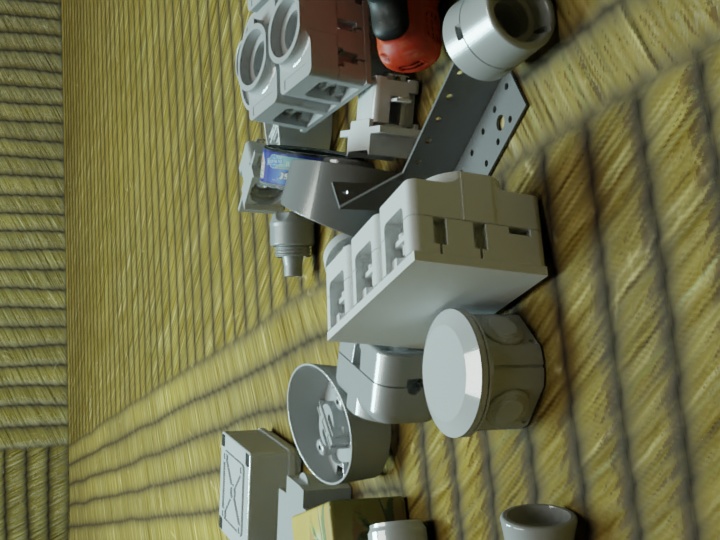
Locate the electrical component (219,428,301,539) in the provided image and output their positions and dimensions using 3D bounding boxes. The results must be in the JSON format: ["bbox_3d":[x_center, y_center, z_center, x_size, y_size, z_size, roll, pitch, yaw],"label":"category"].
[{"bbox_3d":[-0.105,0.226,1.104,0.109,0.056,0.108,-169,80,-67],"label":"electrical component"}]

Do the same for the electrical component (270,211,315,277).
[{"bbox_3d":[-0.065,-0.025,1.033,0.043,0.043,0.062,173,96,-67],"label":"electrical component"}]

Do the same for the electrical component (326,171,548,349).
[{"bbox_3d":[0.044,-0.002,0.701,0.150,0.089,0.061,134,138,-59],"label":"electrical component"}]

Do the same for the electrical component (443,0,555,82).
[{"bbox_3d":[0.086,-0.150,0.658,0.047,0.055,0.055,-25,67,62],"label":"electrical component"}]

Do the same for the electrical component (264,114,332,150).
[{"bbox_3d":[-0.066,-0.137,1.010,0.099,0.064,0.099,180,90,-67],"label":"electrical component"}]

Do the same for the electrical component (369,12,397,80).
[{"bbox_3d":[0.006,-0.196,0.866,0.079,0.043,0.077,115,148,-44],"label":"electrical component"}]

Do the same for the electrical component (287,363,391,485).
[{"bbox_3d":[-0.016,0.125,0.881,0.099,0.064,0.099,-179,90,-68],"label":"electrical component"}]

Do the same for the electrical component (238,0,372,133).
[{"bbox_3d":[-0.048,-0.219,0.856,0.105,0.060,0.186,-25,64,55],"label":"electrical component"}]

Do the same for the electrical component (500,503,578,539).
[{"bbox_3d":[0.104,0.173,0.622,0.044,0.044,0.065,-167,74,-67],"label":"electrical component"}]

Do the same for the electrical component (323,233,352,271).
[{"bbox_3d":[0.000,0.000,0.873,0.055,0.048,0.066,53,138,45],"label":"electrical component"}]

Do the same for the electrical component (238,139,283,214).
[{"bbox_3d":[-0.101,-0.100,1.125,0.081,0.042,0.063,113,151,-41],"label":"electrical component"}]

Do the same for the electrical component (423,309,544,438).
[{"bbox_3d":[0.075,0.064,0.679,0.080,0.051,0.080,-179,90,-68],"label":"electrical component"}]

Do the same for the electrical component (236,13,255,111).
[{"bbox_3d":[-0.091,-0.207,1.077,0.108,0.060,0.108,-179,90,-68],"label":"electrical component"}]

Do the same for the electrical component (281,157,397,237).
[{"bbox_3d":[-0.012,-0.053,0.839,0.099,0.099,0.064,-168,86,-67],"label":"electrical component"}]

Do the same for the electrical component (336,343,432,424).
[{"bbox_3d":[0.021,0.077,0.807,0.095,0.054,0.059,-146,60,-64],"label":"electrical component"}]

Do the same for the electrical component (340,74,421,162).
[{"bbox_3d":[0.020,-0.118,0.834,0.081,0.042,0.063,-171,86,-67],"label":"electrical component"}]

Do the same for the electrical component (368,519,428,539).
[{"bbox_3d":[0.030,0.214,0.792,0.045,0.045,0.055,138,130,-61],"label":"electrical component"}]
